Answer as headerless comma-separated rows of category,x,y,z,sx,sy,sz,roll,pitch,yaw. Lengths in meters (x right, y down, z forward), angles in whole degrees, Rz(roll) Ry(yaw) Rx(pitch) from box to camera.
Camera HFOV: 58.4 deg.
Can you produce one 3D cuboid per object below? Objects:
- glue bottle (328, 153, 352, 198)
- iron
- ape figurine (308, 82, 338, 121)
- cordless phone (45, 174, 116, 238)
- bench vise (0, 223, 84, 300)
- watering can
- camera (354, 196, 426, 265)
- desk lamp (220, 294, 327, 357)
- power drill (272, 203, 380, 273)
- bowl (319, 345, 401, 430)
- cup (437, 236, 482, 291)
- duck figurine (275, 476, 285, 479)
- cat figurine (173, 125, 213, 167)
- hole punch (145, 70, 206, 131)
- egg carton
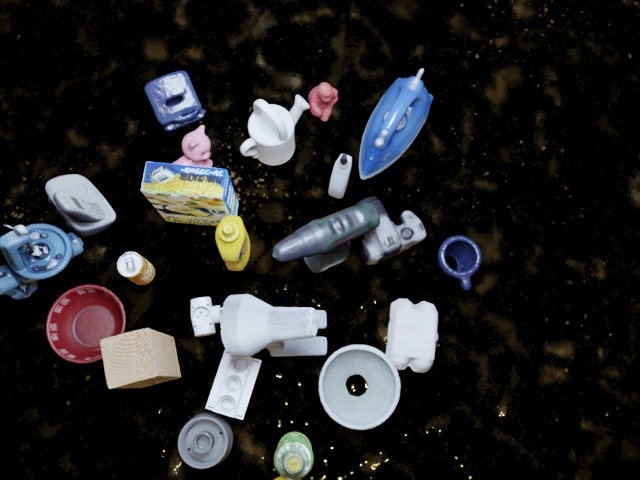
glue bottle,0.047,-0.151,1.239,0.037,0.173,0.078,17,76,2
iron,0.165,-0.262,1.287,0.118,0.141,0.258,29,77,5
ape figurine,0.008,-0.330,1.322,0.078,0.092,0.076,-30,79,-9
cordless phone,-0.517,-0.088,1.192,0.094,0.185,0.147,-42,81,-11
bench vise,-0.590,0.047,1.138,0.121,0.220,0.207,35,77,6
watering can,-0.101,-0.249,1.245,0.101,0.194,0.173,28,77,5
camera,0.142,-0.034,1.252,0.143,0.101,0.137,-25,79,-8
desk lamp,-0.083,0.172,1.134,0.203,0.213,0.118,-1,76,-3
power drill,0.011,0.004,1.181,0.230,0.208,0.075,-27,79,-8
bowl,0.079,0.302,1.181,0.167,0.075,0.167,1,76,-2
cup,0.296,0.057,1.240,0.091,0.095,0.118,-11,77,-5
duck figurine,-0.074,0.511,1.118,0.077,0.086,0.105,38,78,7
cat figurine,-0.287,-0.188,1.261,0.128,0.118,0.067,-42,81,-11
hole punch,-0.329,-0.317,1.305,0.109,0.091,0.101,-25,79,-8
egg carton,0.195,0.202,1.213,0.107,0.069,0.150,7,76,-1
